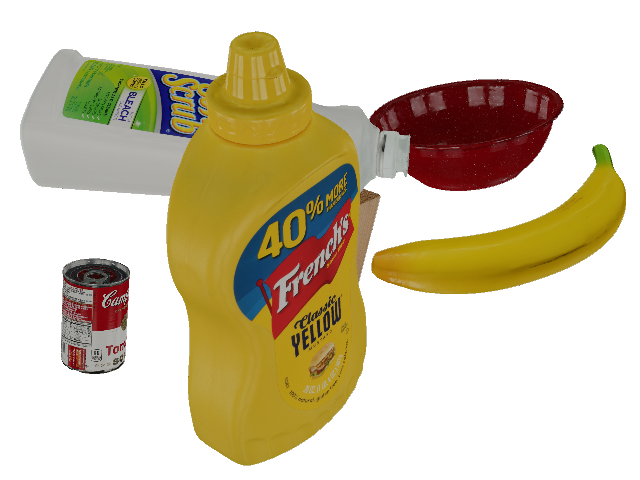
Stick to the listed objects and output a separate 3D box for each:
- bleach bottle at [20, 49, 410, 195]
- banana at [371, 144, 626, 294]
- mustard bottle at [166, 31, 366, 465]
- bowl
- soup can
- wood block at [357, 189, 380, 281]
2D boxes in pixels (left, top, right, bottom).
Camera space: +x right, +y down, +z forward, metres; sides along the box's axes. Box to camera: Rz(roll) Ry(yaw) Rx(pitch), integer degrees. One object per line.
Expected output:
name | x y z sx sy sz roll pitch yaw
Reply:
bleach bottle | -0.065 -0.072 0.718 0.251 0.068 0.102 5 45 7
banana | 0.131 -0.002 0.694 0.197 0.037 0.070 -24 41 -21
mustard bottle | -0.021 0.001 0.453 0.058 0.192 0.096 27 47 32
bowl | 0.124 -0.085 0.898 0.162 0.055 0.162 -9 25 4
soup can | -0.234 0.078 1.103 0.068 0.102 0.068 6 20 -2
wood block | -0.009 0.036 1.246 0.090 0.206 0.090 20 20 19
